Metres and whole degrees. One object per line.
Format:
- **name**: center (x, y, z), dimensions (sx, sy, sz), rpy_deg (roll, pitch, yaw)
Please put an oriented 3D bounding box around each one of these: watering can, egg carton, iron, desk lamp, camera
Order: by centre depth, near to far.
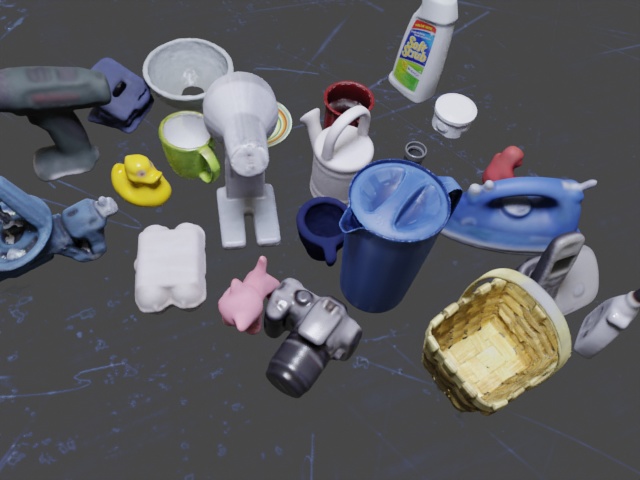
- **camera**: center (-0.029, 0.141, 0.814), dimensions (0.143, 0.101, 0.137), rpy_deg (30, 60, 14)
- **egg carton**: center (-0.228, 0.042, 0.877), dimensions (0.107, 0.069, 0.150), rpy_deg (-4, 58, -8)
- **desk lamp**: center (-0.116, -0.125, 0.908), dimensions (0.118, 0.213, 0.203), rpy_deg (-7, 58, -9)
- **watering can**: center (0.032, -0.147, 0.947), dimensions (0.172, 0.194, 0.101), rpy_deg (26, 59, 11)
- **iron**: center (0.317, -0.059, 0.950), dimensions (0.258, 0.141, 0.118), rpy_deg (1, 57, -5)

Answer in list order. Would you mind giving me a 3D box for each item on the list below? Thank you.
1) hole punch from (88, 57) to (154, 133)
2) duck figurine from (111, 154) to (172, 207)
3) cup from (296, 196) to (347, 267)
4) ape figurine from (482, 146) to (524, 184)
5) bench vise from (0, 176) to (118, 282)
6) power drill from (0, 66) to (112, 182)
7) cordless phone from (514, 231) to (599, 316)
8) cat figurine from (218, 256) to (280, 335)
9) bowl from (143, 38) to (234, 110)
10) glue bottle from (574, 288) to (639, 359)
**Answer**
- **hole punch**: center (-0.368, -0.267, 1.046), dimensions (0.101, 0.091, 0.109), rpy_deg (17, 58, 6)
- **duck figurine**: center (-0.303, -0.109, 0.956), dimensions (0.104, 0.086, 0.077), rpy_deg (23, 58, 9)
- **cup**: center (0.008, 0.003, 0.909), dimensions (0.092, 0.095, 0.117), rpy_deg (-4, 58, -8)
- **ape figurine**: center (0.336, -0.130, 1.027), dimensions (0.076, 0.092, 0.077), rpy_deg (-5, 58, -8)
- **bench vise**: center (-0.412, -0.040, 0.822), dimensions (0.208, 0.220, 0.121), rpy_deg (-37, 67, -25)
- **power drill**: center (-0.446, -0.192, 0.922), dimensions (0.230, 0.208, 0.075), rpy_deg (-18, 61, -16)
- **cordless phone**: center (0.375, 0.042, 0.866), dimensions (0.148, 0.185, 0.094), rpy_deg (-19, 61, -17)
- **cat figurine**: center (-0.105, 0.082, 0.835), dimensions (0.067, 0.118, 0.128), rpy_deg (21, 58, 8)
- **bowl**: center (-0.246, -0.302, 1.091), dimensions (0.167, 0.075, 0.167), rpy_deg (3, 57, -4)
- **glue bottle**: center (0.431, 0.111, 0.834), dimensions (0.037, 0.173, 0.078), rpy_deg (30, 60, 14)
